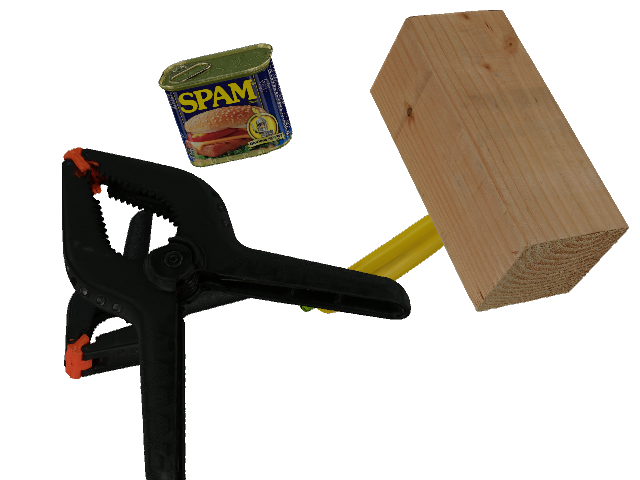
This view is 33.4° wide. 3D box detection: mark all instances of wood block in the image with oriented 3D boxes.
[{"bbox_3d":[0.125,-0.063,0.792,0.090,0.206,0.091,-9,-29,-25],"label":"wood block"}]

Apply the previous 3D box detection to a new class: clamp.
[{"bbox_3d":[-0.134,0.036,0.780,0.120,0.039,0.171,28,38,27],"label":"clamp"},{"bbox_3d":[-0.065,0.017,0.579,0.164,0.210,0.036,-31,-28,-15],"label":"clamp"}]

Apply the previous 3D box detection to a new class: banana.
[{"bbox_3d":[0.070,0.020,1.043,0.198,0.037,0.069,-34,0,-1],"label":"banana"}]

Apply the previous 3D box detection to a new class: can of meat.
[{"bbox_3d":[-0.082,-0.119,0.950,0.102,0.084,0.057,-10,31,10],"label":"can of meat"}]
